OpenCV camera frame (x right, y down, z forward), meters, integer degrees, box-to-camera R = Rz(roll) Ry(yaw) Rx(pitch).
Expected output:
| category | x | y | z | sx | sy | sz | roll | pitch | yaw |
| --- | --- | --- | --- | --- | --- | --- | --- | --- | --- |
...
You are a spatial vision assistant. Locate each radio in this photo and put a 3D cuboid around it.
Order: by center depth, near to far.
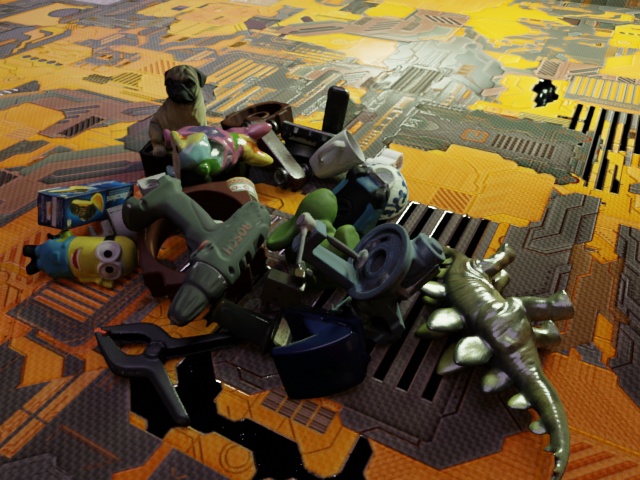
| category | x | y | z | sx | sy | sz | roll | pitch | yaw |
| --- | --- | --- | --- | --- | --- | --- | --- | --- | --- |
| radio | -0.269 | -0.188 | 1.204 | 0.230 | 0.073 | 0.131 | 5 | 39 | 6 |

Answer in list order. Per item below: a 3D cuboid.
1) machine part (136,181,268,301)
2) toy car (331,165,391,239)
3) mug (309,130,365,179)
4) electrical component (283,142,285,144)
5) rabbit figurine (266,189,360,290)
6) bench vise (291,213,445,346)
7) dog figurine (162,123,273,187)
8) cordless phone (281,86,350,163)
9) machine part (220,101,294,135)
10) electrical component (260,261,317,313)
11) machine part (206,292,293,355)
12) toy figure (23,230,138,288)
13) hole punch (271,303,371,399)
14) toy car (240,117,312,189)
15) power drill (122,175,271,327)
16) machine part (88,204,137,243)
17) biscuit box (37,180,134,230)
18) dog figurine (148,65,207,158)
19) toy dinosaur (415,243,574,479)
| category | x | y | z | sx | sy | sz | roll | pitch | yaw |
| --- | --- | --- | --- | --- | --- | --- | --- | --- | --- |
| machine part | -0.199 | 0.006 | 0.908 | 0.201 | 0.087 | 0.201 | -12 | 55 | -12 |
| toy car | 0.066 | -0.056 | 0.995 | 0.109 | 0.161 | 0.103 | 46 | 15 | 21 |
| mug | 0.029 | -0.176 | 1.154 | 0.107 | 0.081 | 0.109 | -31 | -9 | 21 |
| electrical component | -0.117 | -0.212 | 1.274 | 0.094 | 0.021 | 0.063 | -10 | 39 | -19 |
| rabbit figurine | -0.002 | -0.003 | 0.920 | 0.159 | 0.121 | 0.170 | -23 | 55 | 20 |
| bench vise | 0.046 | 0.047 | 0.754 | 0.240 | 0.223 | 0.129 | 34 | 35 | -29 |
| dog figurine | -0.184 | -0.169 | 1.035 | 0.219 | 0.108 | 0.192 | -13 | 23 | -24 |
| cordless phone | -0.011 | -0.266 | 1.201 | 0.147 | 0.184 | 0.089 | 17 | 44 | 4 |
| machine part | -0.153 | -0.286 | 1.318 | 0.179 | 0.056 | 0.179 | -11 | 28 | 6 |
| electrical component | -0.049 | 0.079 | 0.841 | 0.078 | 0.102 | 0.045 | 18 | 36 | 7 |
| machine part | -0.098 | 0.125 | 0.801 | 0.139 | 0.039 | 0.084 | 22 | 39 | -8 |
| toy figure | -0.407 | 0.026 | 0.925 | 0.180 | 0.082 | 0.089 | -1 | 34 | 5 |
| hole punch | 0.002 | 0.154 | 0.717 | 0.116 | 0.142 | 0.092 | 2 | 40 | 20 |
| toy car | -0.100 | -0.191 | 1.175 | 0.089 | 0.053 | 0.202 | -22 | 67 | -43 |
| power drill | -0.201 | -0.001 | 0.811 | 0.207 | 0.085 | 0.232 | 29 | 56 | 23 |
| machine part | -0.311 | -0.047 | 1.020 | 0.243 | 0.079 | 0.079 | -22 | 43 | -26 |
| biscuit box | -0.431 | -0.070 | 1.006 | 0.059 | 0.062 | 0.202 | 11 | 16 | 13 |
| dog figurine | -0.301 | -0.275 | 1.106 | 0.173 | 0.190 | 0.121 | 12 | 39 | 19 |
| toy dinosaur | 0.250 | 0.129 | 0.770 | 0.199 | 0.104 | 0.472 | -15 | 30 | -6 |
